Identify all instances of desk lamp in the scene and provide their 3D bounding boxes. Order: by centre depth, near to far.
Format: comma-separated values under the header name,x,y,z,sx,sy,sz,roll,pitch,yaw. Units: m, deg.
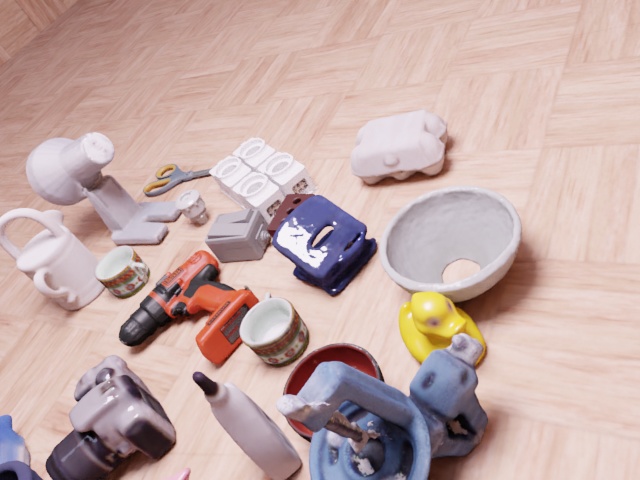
name,x,y,z,sx,sy,sz,roll,pitch,yaw
desk lamp,-0.392,-0.098,1.033,0.202,0.214,0.118,-1,48,31

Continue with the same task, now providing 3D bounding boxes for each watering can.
name,x,y,z,sx,sy,sz,roll,pitch,yaw
watering can,-0.458,0.019,0.967,0.101,0.195,0.172,-39,40,-10

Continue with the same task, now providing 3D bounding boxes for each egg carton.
name,x,y,z,sx,sy,sz,roll,pitch,yaw
egg carton,0.120,-0.140,0.875,0.150,0.070,0.107,-7,45,26

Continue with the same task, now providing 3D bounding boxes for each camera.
name,x,y,z,sx,sy,sz,roll,pitch,yaw
camera,-0.274,0.230,0.708,0.137,0.101,0.142,-42,41,-14

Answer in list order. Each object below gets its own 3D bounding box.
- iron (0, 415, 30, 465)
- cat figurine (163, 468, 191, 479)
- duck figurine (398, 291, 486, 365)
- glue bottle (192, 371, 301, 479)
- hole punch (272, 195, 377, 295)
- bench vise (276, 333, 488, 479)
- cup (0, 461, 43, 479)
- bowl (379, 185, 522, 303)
name,x,y,z,sx,sy,sz,roll,pitch,yaw
iron,-0.451,0.317,0.693,0.118,0.142,0.257,-32,40,-1
cat figurine,-0.167,0.288,0.569,0.128,0.118,0.067,-30,40,1
duck figurine,0.123,0.088,0.623,0.077,0.086,0.104,-45,42,-16
glue bottle,-0.081,0.180,0.584,0.037,0.174,0.078,-38,40,-9
hole punch,0.007,0.003,0.779,0.100,0.091,0.109,22,62,44
bench vise,0.051,0.146,0.501,0.121,0.220,0.208,9,54,38
cup,-0.357,0.318,0.672,0.117,0.095,0.092,4,51,34
bowl,0.159,0.016,0.685,0.167,0.075,0.167,-17,42,16
